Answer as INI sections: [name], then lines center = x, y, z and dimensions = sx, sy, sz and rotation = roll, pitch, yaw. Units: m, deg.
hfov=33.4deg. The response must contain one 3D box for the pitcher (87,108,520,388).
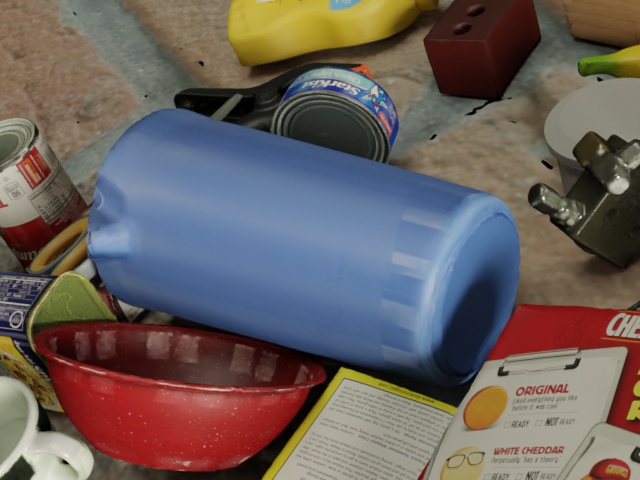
[pitcher]
center = -0.004, 0.001, 0.641
dimensions = 0.243, 0.145, 0.149
rotation = 15, 65, 34

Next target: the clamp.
[clamp]
center = -0.043, -0.105, 0.838
dimensions = 0.171, 0.039, 0.120
rotation = -20, 45, 0

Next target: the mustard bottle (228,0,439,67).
[mustard bottle]
center = 0.022, -0.200, 0.894
dimensions = 0.192, 0.058, 0.096
rotation = -7, 43, 21

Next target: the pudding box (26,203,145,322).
[pudding box]
center = -0.139, 0.004, 0.764
dimensions = 0.090, 0.039, 0.113
rotation = 11, 51, 36

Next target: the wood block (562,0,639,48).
[wood block]
center = 0.269, -0.178, 0.714
dimensions = 0.090, 0.090, 0.206
rotation = -44, 43, -21

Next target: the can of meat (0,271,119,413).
[can of meat]
center = -0.173, 0.065, 0.666
dimensions = 0.084, 0.102, 0.057
rotation = 3, 47, 32

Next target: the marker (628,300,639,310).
[marker]
center = 0.151, 0.057, 0.569
dimensions = 0.121, 0.020, 0.020
rotation = -32, 39, -9

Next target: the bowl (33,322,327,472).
[bowl]
center = -0.079, 0.087, 0.589
dimensions = 0.162, 0.161, 0.055
rotation = 10, 95, 36

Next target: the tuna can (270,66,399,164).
[tuna can]
center = 0.011, -0.078, 0.741
dimensions = 0.086, 0.086, 0.033
rotation = -3, 42, 25

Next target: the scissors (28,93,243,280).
[scissors]
center = -0.132, -0.033, 0.743
dimensions = 0.096, 0.016, 0.201
rotation = -13, 33, 41

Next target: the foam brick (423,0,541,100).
[foam brick]
center = 0.121, -0.149, 0.790
dimensions = 0.053, 0.051, 0.078
rotation = 11, 51, 36

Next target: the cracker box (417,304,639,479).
[cracker box]
center = 0.107, 0.131, 0.420
dimensions = 0.164, 0.072, 0.213
rotation = 0, 50, 54

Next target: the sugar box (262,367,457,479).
[sugar box]
center = 0.005, 0.151, 0.521
dimensions = 0.093, 0.048, 0.176
rotation = 15, 57, 39

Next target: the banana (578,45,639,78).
[banana]
center = 0.262, -0.095, 0.660
dimensions = 0.198, 0.037, 0.069
rotation = 18, 41, 42

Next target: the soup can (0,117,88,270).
[soup can]
center = -0.217, -0.032, 0.796
dimensions = 0.068, 0.102, 0.068
rotation = -14, 40, 12
